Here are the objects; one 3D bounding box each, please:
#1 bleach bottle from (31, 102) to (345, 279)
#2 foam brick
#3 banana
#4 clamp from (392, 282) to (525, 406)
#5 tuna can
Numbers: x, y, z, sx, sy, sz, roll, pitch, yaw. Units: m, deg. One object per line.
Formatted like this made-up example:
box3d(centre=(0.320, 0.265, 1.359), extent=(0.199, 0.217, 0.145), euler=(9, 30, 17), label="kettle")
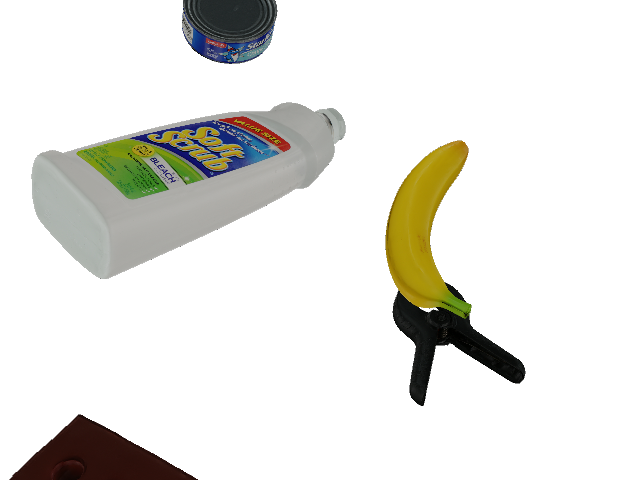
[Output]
box3d(centre=(-0.085, -0.058, 0.815), extent=(0.250, 0.068, 0.103), euler=(-26, 53, -36), label="bleach bottle")
box3d(centre=(-0.084, 0.120, 0.440), extent=(0.078, 0.051, 0.052), euler=(22, 45, 26), label="foam brick")
box3d(centre=(0.090, -0.013, 0.900), extent=(0.069, 0.197, 0.037), euler=(8, -40, -2), label="banana")
box3d(centre=(0.133, 0.093, 1.089), extent=(0.120, 0.171, 0.039), euler=(0, -44, -15), label="clamp")
box3d(centre=(-0.084, -0.203, 0.977), extent=(0.086, 0.086, 0.034), euler=(0, -32, -11), label="tuna can")
